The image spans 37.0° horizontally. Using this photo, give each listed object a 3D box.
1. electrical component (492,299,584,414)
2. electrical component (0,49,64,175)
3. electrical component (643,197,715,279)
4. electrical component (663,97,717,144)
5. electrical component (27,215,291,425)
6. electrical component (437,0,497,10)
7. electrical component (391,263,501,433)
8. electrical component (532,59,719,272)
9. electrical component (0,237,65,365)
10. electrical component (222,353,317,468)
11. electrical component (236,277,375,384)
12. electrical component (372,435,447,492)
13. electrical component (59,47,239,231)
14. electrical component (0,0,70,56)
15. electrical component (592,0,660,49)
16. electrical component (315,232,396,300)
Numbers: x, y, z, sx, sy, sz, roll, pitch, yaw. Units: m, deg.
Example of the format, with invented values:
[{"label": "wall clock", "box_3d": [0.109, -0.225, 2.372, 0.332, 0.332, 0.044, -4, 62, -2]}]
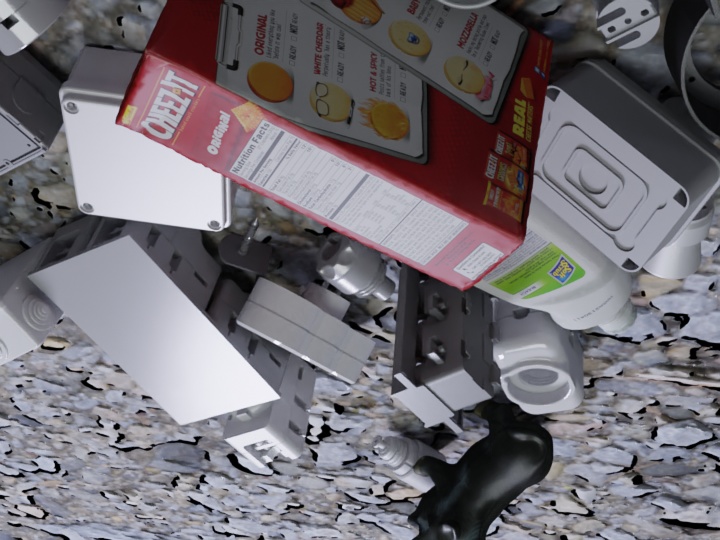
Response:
[{"label": "electrical component", "box_3d": [0.141, 0.069, 0.847, 0.054, 0.059, 0.095, -12, 134, 22]}, {"label": "electrical component", "box_3d": [-0.249, -0.106, 0.724, 0.096, 0.061, 0.062, -17, 132, 36]}, {"label": "electrical component", "box_3d": [0.216, -0.028, 0.738, 0.045, 0.045, 0.055, 3, 137, 6]}, {"label": "electrical component", "box_3d": [0.197, -0.075, 0.692, 0.040, 0.040, 0.078, 17, 138, -9]}, {"label": "electrical component", "box_3d": [-0.150, 0.032, 0.843, 0.105, 0.060, 0.186, -18, 127, 29]}, {"label": "electrical component", "box_3d": [0.060, -0.180, 0.587, 0.058, 0.057, 0.078, -9, 135, 19]}, {"label": "electrical component", "box_3d": [0.064, 0.045, 0.788, 0.063, 0.121, 0.079, -25, 128, 28]}, {"label": "electrical component", "box_3d": [0.157, -0.066, 0.660, 0.113, 0.057, 0.078, 43, 140, 16]}, {"label": "electrical component", "box_3d": [-0.274, 0.031, 0.848, 0.100, 0.099, 0.048, -24, 116, 31]}, {"label": "electrical component", "box_3d": [-0.078, 0.111, 0.908, 0.050, 0.089, 0.055, -20, 131, 28]}, {"label": "electrical component", "box_3d": [-0.032, 0.033, 0.834, 0.052, 0.073, 0.138, 23, 173, 36]}, {"label": "electrical component", "box_3d": [0.045, 0.175, 0.995, 0.078, 0.040, 0.040, 33, 133, -24]}, {"label": "electrical component", "box_3d": [-0.137, -0.087, 0.725, 0.109, 0.056, 0.108, 8, 138, 1]}, {"label": "electrical component", "box_3d": [-0.212, -0.166, 0.652, 0.055, 0.055, 0.047, -22, 127, 30]}, {"label": "electrical component", "box_3d": [0.151, -0.153, 0.610, 0.040, 0.046, 0.040, 5, 137, 5]}, {"label": "electrical component", "box_3d": [0.000, 0.000, 0.807, 0.043, 0.043, 0.062, -29, 127, 35]}]
